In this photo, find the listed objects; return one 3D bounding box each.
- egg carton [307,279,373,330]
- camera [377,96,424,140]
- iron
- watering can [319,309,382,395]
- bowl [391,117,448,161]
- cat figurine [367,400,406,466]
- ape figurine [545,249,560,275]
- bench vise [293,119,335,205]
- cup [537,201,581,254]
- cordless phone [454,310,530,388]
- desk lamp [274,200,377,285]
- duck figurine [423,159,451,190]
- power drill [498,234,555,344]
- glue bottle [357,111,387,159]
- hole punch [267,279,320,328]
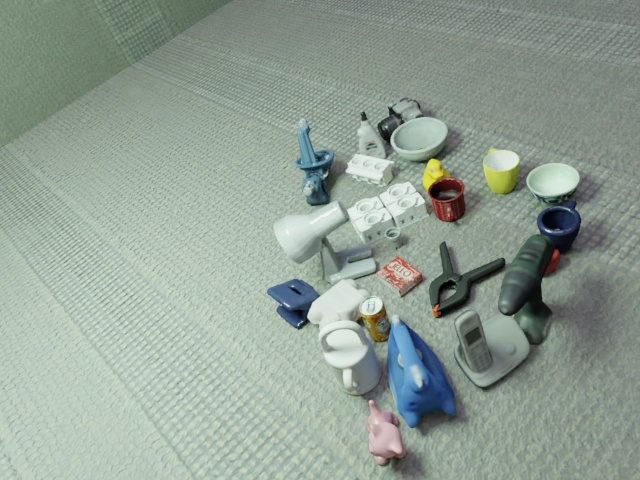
[{"bbox_3d":[0.051,0.161,1.339,0.150,0.070,0.107,-37,44,-16],"label":"egg carton"},{"bbox_3d":[0.241,-0.380,1.783,0.137,0.101,0.142,-27,43,-5],"label":"camera"},{"bbox_3d":[0.179,0.235,1.156,0.118,0.142,0.258,-20,42,3],"label":"iron"},{"bbox_3d":[0.055,0.223,1.182,0.101,0.194,0.172,-26,43,-4],"label":"watering can"},{"bbox_3d":[0.296,-0.283,1.681,0.167,0.075,0.167,-12,44,12],"label":"bowl"},{"bbox_3d":[0.117,0.361,1.073,0.067,0.118,0.127,-21,42,2],"label":"cat figurine"},{"bbox_3d":[0.488,0.029,1.272,0.077,0.092,0.076,20,57,37],"label":"ape figurine"},{"bbox_3d":[-0.016,-0.225,1.645,0.121,0.220,0.207,-19,43,5],"label":"bench vise"},{"bbox_3d":[0.548,-0.025,1.299,0.091,0.095,0.118,24,59,38],"label":"cup"},{"bbox_3d":[0.327,0.186,1.112,0.148,0.185,0.093,-34,44,-12],"label":"cordless phone"},{"bbox_3d":[0.013,0.005,1.405,0.203,0.214,0.117,-18,43,5],"label":"desk lamp"},{"bbox_3d":[0.315,-0.184,1.565,0.077,0.086,0.104,-19,43,4],"label":"duck figurine"},{"bbox_3d":[0.411,0.110,1.136,0.075,0.209,0.230,11,52,31],"label":"power drill"},{"bbox_3d":[0.144,-0.308,1.696,0.078,0.173,0.037,-16,43,7],"label":"glue bottle"},{"bbox_3d":[-0.061,0.139,1.392,0.101,0.091,0.108,-41,46,-19],"label":"hole punch"}]
